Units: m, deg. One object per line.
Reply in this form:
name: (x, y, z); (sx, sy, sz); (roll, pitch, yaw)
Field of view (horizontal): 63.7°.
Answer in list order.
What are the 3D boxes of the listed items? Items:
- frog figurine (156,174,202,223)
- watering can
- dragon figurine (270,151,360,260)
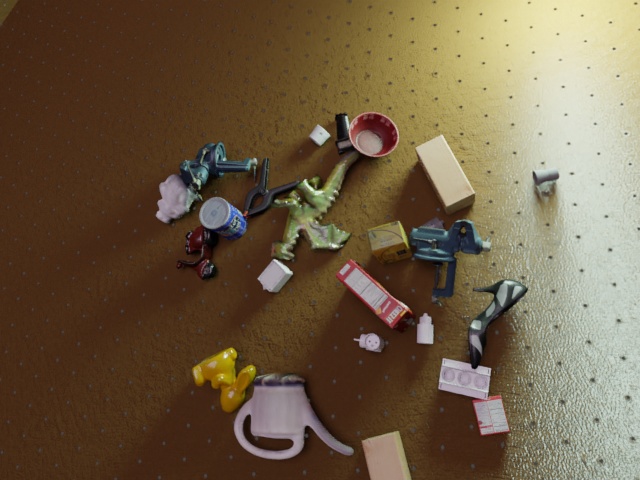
frog figurine: (-0.497, -0.139, 1.741); (0.160, 0.121, 0.138); (-39, 86, -10)
watering can: (-0.075, 0.483, 1.420); (0.347, 0.102, 0.228); (-4, 71, 16)
dragon figurine: (0.005, -0.081, 1.601); (0.410, 0.122, 0.244); (-32, 85, 2)
